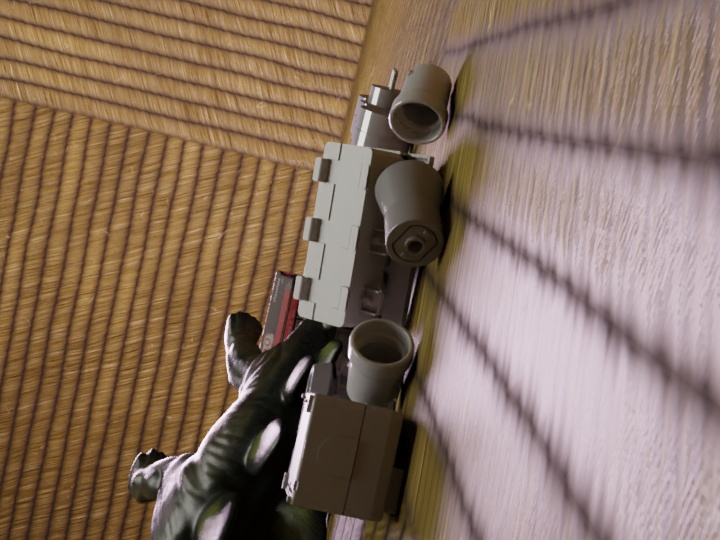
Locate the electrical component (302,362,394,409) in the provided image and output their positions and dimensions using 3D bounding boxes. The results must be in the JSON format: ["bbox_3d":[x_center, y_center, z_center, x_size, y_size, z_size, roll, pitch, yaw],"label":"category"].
[{"bbox_3d":[-0.009,0.089,0.719,0.048,0.055,0.066,-82,7,-48],"label":"electrical component"}]

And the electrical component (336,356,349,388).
[{"bbox_3d":[-0.028,0.103,0.942,0.055,0.055,0.047,-94,21,-75],"label":"electrical component"}]

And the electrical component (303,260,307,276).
[{"bbox_3d":[-0.028,-0.003,1.189,0.061,0.062,0.096,-83,7,-53],"label":"electrical component"}]

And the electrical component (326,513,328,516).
[{"bbox_3d":[-0.052,0.223,0.959,0.045,0.045,0.055,115,167,-70],"label":"electrical component"}]

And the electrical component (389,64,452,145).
[{"bbox_3d":[0.044,-0.117,0.755,0.040,0.040,0.046,108,180,-48],"label":"electrical component"}]

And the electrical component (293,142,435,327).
[{"bbox_3d":[-0.001,-0.023,0.729,0.063,0.079,0.121,4,-83,-52],"label":"electrical component"}]

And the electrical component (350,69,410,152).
[{"bbox_3d":[0.025,-0.150,1.001,0.138,0.052,0.073,-93,17,-74],"label":"electrical component"}]

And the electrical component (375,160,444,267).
[{"bbox_3d":[0.032,-0.032,0.658,0.065,0.044,0.044,-92,14,-54],"label":"electrical component"}]

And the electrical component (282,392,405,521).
[{"bbox_3d":[-0.009,0.107,0.629,0.096,0.061,0.061,136,146,-81],"label":"electrical component"}]

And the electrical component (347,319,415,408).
[{"bbox_3d":[0.011,0.060,0.667,0.040,0.040,0.046,-82,1,-46],"label":"electrical component"}]
